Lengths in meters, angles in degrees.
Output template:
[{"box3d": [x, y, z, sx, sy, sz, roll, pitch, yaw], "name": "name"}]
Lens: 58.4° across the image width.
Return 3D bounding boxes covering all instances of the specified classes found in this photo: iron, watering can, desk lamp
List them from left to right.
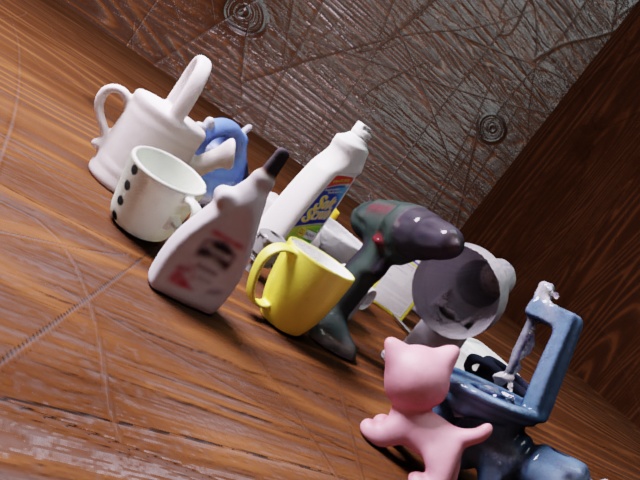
[{"box3d": [-0.188, -0.141, 0.719, 0.174, 0.194, 0.100, 27, 13, -46], "name": "watering can"}, {"box3d": [-0.180, -0.137, 0.900, 0.118, 0.141, 0.259, 37, 9, 5], "name": "iron"}, {"box3d": [0.184, 0.107, 0.795, 0.117, 0.213, 0.204, 41, 10, 27], "name": "desk lamp"}]

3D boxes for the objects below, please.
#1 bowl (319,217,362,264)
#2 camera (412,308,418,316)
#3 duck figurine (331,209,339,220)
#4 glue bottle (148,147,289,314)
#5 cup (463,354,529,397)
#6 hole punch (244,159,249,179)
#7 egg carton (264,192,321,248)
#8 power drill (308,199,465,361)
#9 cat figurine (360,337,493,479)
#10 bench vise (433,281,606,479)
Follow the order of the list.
[{"box3d": [0.010, 0.004, 1.116, 0.167, 0.074, 0.167, 36, 9, -6], "name": "bowl"}, {"box3d": [0.264, 0.127, 1.369, 0.137, 0.100, 0.142, 30, 11, -37], "name": "camera"}, {"box3d": [0.010, -0.039, 1.304, 0.105, 0.086, 0.077, 35, 9, -7], "name": "duck figurine"}, {"box3d": [-0.083, -0.015, 0.534, 0.078, 0.173, 0.037, 31, 10, -33], "name": "glue bottle"}, {"box3d": [0.228, 0.216, 0.788, 0.118, 0.095, 0.091, 34, 9, -15], "name": "cup"}, {"box3d": [-0.186, -0.146, 1.086, 0.108, 0.091, 0.101, 37, 9, 6], "name": "hole punch"}, {"box3d": [-0.066, -0.026, 0.993, 0.150, 0.069, 0.107, 36, 9, -5], "name": "egg carton"}, {"box3d": [0.067, 0.040, 0.714, 0.076, 0.208, 0.229, 33, 10, -23], "name": "power drill"}, {"box3d": [0.101, 0.155, 0.542, 0.127, 0.117, 0.067, 41, 10, 25], "name": "cat figurine"}, {"box3d": [0.211, 0.166, 0.577, 0.207, 0.219, 0.122, 39, 9, 15], "name": "bench vise"}]
